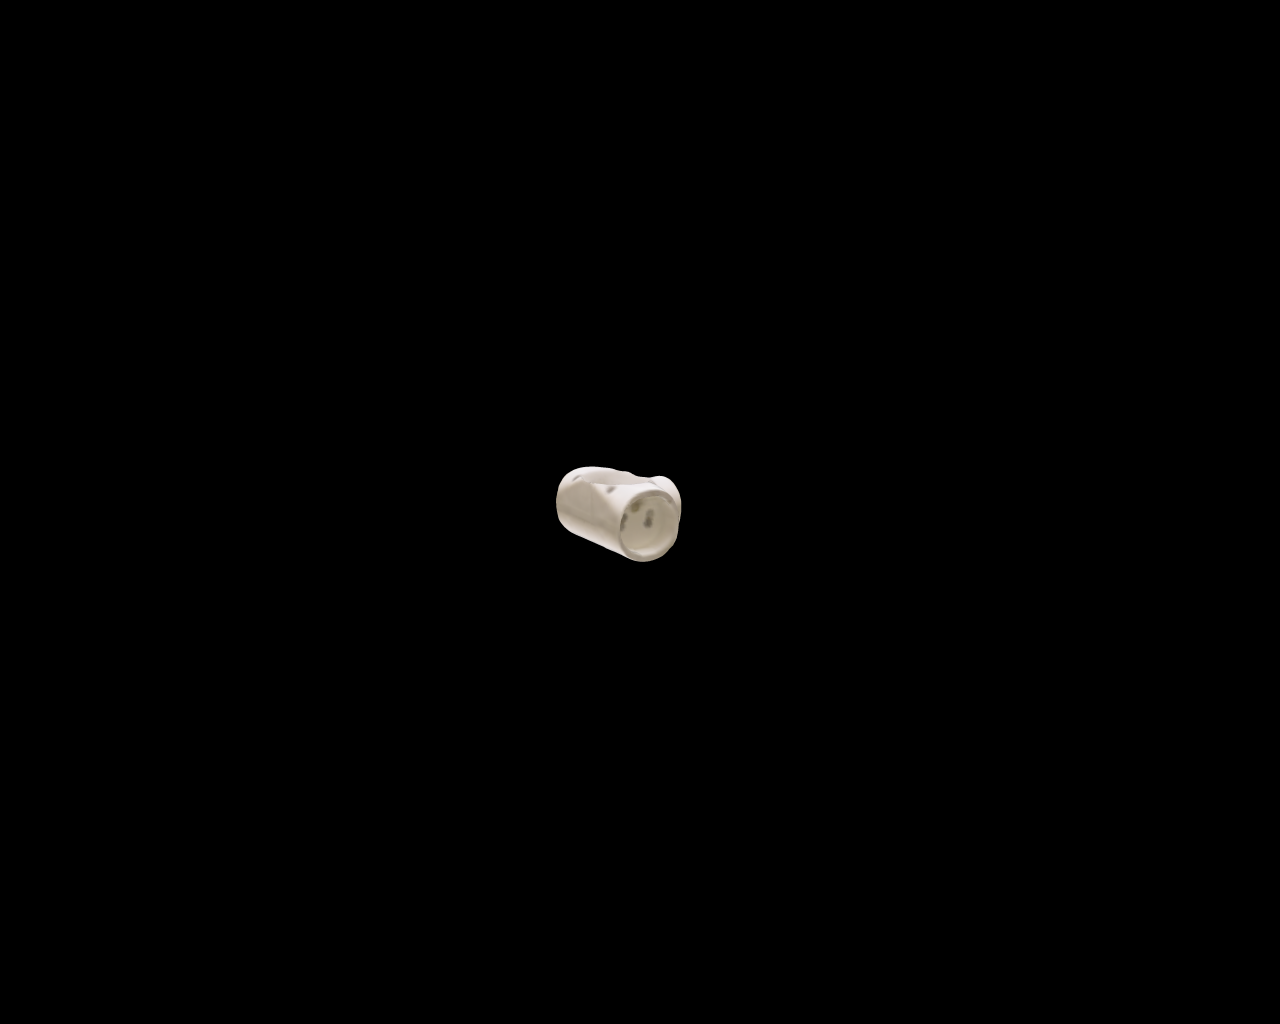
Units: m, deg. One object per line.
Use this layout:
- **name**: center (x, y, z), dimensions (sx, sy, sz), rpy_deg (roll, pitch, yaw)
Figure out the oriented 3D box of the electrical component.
- **electrical component**: center (0.001, -0.003, 0.650), dimensions (0.079, 0.044, 0.077), rpy_deg (-8, 16, -31)
